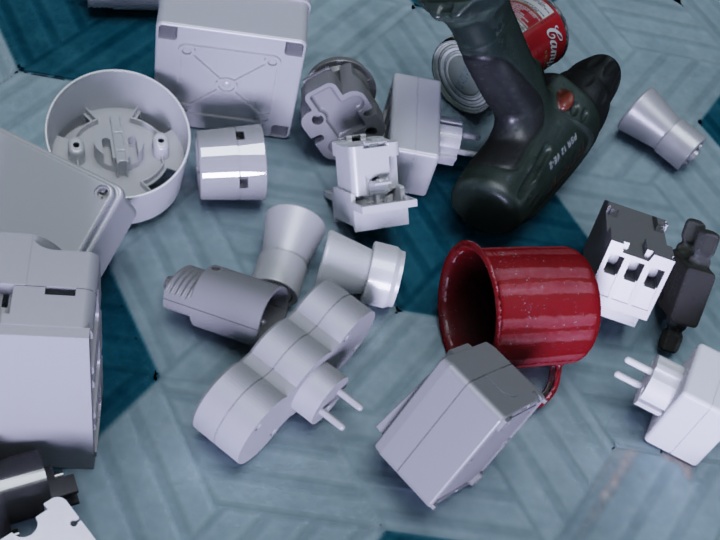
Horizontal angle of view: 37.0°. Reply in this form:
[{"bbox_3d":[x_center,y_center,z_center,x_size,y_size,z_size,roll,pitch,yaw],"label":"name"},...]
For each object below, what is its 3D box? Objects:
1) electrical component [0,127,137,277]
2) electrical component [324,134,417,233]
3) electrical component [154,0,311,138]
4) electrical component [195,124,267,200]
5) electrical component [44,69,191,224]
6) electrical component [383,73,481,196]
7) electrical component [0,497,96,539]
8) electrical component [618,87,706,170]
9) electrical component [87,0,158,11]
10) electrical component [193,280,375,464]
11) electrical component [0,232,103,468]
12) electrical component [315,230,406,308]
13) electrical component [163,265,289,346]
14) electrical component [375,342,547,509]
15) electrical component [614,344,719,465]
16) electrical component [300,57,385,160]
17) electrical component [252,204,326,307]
[{"bbox_3d":[-0.217,-0.022,0.684,0.109,0.056,0.108,26,79,7],"label":"electrical component"},{"bbox_3d":[0.005,-0.064,0.776,0.042,0.063,0.081,-11,16,-19],"label":"electrical component"},{"bbox_3d":[-0.098,-0.157,0.802,0.109,0.108,0.056,6,56,-8],"label":"electrical component"},{"bbox_3d":[-0.094,-0.077,0.777,0.047,0.055,0.055,-4,55,-11],"label":"electrical component"},{"bbox_3d":[-0.170,-0.084,0.758,0.099,0.064,0.099,6,53,-8],"label":"electrical component"},{"bbox_3d":[0.057,-0.102,0.834,0.076,0.047,0.083,9,53,-6],"label":"electrical component"},{"bbox_3d":[-0.155,0.177,0.573,0.050,0.055,0.089,-32,66,-30],"label":"electrical component"},{"bbox_3d":[0.253,-0.115,0.893,0.065,0.044,0.044,42,56,13],"label":"electrical component"},{"bbox_3d":[-0.193,-0.234,0.878,0.081,0.043,0.043,-3,55,-15],"label":"electrical component"},{"bbox_3d":[-0.033,0.072,0.681,0.074,0.052,0.138,36,54,14],"label":"electrical component"},{"bbox_3d":[-0.192,0.049,0.600,0.089,0.150,0.061,3,54,-10],"label":"electrical component"},{"bbox_3d":[0.000,0.000,0.747,0.055,0.045,0.045,14,52,-3],"label":"electrical component"},{"bbox_3d":[-0.093,0.020,0.710,0.081,0.043,0.043,17,51,18],"label":"electrical component"},{"bbox_3d":[0.055,0.096,0.662,0.061,0.096,0.062,45,28,20],"label":"electrical component"},{"bbox_3d":[0.209,0.082,0.720,0.077,0.065,0.047,27,53,8],"label":"electrical component"},{"bbox_3d":[-0.015,-0.127,0.824,0.058,0.078,0.057,-25,40,16],"label":"electrical component"},{"bbox_3d":[-0.052,-0.008,0.744,0.044,0.044,0.065,16,57,-1],"label":"electrical component"}]
